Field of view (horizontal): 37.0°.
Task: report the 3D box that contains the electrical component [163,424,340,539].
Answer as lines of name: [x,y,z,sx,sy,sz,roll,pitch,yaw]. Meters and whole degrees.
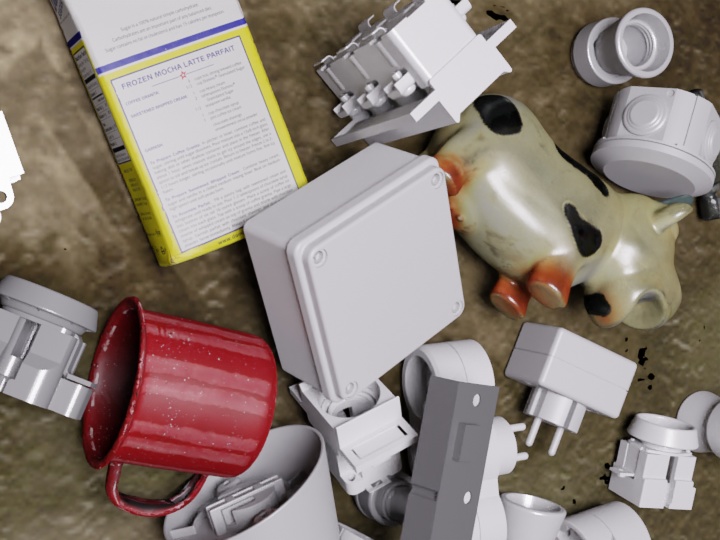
electrical component: [-0.060,0.136,0.601,0.099,0.099,0.064,-21,105,-21]

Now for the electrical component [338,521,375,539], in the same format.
electrical component: [0.032,0.210,0.645,0.150,0.089,0.061,31,80,-21]

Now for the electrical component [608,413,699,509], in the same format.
electrical component: [0.204,0.131,0.739,0.066,0.048,0.055,8,96,-23]

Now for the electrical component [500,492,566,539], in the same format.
electrical component: [0.106,0.183,0.702,0.044,0.044,0.065,11,93,-23]

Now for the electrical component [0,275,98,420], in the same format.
electrical component: [-0.174,0.038,0.569,0.078,0.058,0.057,22,80,-2]

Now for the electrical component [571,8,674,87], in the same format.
electrical component: [0.172,-0.145,0.709,0.045,0.055,0.045,-1,92,-22]

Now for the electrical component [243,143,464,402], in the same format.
electrical component: [0.000,0.000,0.614,0.109,0.056,0.108,-35,129,-30]

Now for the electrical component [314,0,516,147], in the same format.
electrical component: [0.024,-0.114,0.613,0.079,0.121,0.063,-45,105,-15]

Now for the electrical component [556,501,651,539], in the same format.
electrical component: [0.161,0.185,0.718,0.047,0.055,0.055,-15,98,-25]

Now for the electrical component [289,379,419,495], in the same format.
electrical component: [-0.003,0.094,0.636,0.042,0.081,0.063,-25,130,-19]

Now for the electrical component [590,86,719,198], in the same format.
electrical component: [0.197,-0.083,0.710,0.080,0.080,0.051,23,78,-22]

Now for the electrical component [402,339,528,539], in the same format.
electrical component: [0.074,0.112,0.676,0.074,0.052,0.138,-5,90,-24]

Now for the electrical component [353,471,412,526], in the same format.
electrical component: [0.021,0.139,0.653,0.035,0.061,0.035,-1,92,-23]

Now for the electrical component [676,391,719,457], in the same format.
electrical component: [0.257,0.110,0.754,0.045,0.055,0.045,-1,92,-22]

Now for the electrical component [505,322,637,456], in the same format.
electrical component: [0.131,0.083,0.705,0.066,0.047,0.076,25,83,-21]
